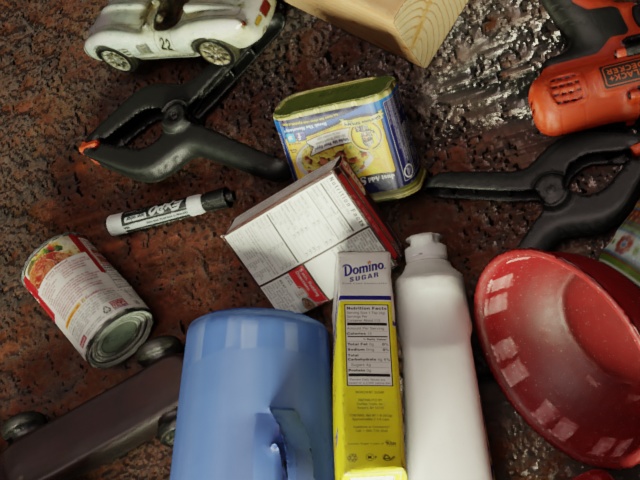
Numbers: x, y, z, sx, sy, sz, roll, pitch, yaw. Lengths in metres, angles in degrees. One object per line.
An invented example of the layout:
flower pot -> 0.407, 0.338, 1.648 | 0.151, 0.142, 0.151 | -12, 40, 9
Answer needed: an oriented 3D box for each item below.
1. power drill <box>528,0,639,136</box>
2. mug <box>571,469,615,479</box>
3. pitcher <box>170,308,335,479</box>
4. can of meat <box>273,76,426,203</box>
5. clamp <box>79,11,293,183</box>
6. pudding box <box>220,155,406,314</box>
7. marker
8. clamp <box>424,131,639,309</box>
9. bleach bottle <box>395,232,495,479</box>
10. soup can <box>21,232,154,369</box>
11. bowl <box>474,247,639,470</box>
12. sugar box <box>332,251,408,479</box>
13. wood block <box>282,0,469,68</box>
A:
power drill -> 0.228, -0.176, 0.780 | 0.184, 0.057, 0.187 | -13, 67, 5
mug -> 0.177, 0.197, 0.678 | 0.093, 0.117, 0.081 | -29, 59, -14
pitcher -> -0.044, 0.174, 0.763 | 0.149, 0.144, 0.243 | -7, 70, 24
can of meat -> 0.022, -0.074, 0.824 | 0.102, 0.057, 0.084 | -9, 115, 21
clamp -> -0.112, -0.094, 0.917 | 0.210, 0.036, 0.164 | -21, 59, 17
pudding box -> -0.005, 0.001, 0.815 | 0.114, 0.039, 0.090 | -29, 102, 23
marker -> -0.128, -0.025, 0.919 | 0.121, 0.020, 0.020 | -13, 71, 19
clamp -> 0.163, -0.035, 0.787 | 0.171, 0.039, 0.120 | -34, 69, 4
bleach bottle -> 0.085, 0.116, 0.742 | 0.068, 0.102, 0.251 | -6, 74, 5
soup can -> -0.195, 0.050, 0.900 | 0.068, 0.068, 0.102 | -48, 64, 5
bowl -> 0.178, 0.069, 0.712 | 0.055, 0.162, 0.162 | -27, 60, -28
sugar box -> 0.031, 0.103, 0.741 | 0.048, 0.093, 0.176 | -1, 51, -4
wood block -> 0.014, -0.234, 0.877 | 0.206, 0.090, 0.091 | 31, 88, 27
